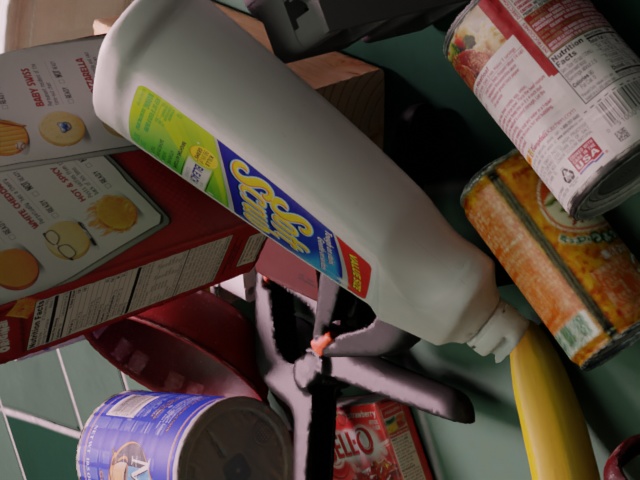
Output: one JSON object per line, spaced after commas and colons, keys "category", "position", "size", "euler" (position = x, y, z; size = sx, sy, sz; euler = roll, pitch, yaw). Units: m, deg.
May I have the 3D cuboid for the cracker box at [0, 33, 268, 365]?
{"category": "cracker box", "position": [-0.157, -0.026, 0.598], "size": [0.164, 0.213, 0.072], "euler": [54, 144, 23]}

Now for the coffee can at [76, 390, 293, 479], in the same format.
{"category": "coffee can", "position": [-0.101, 0.165, 0.790], "size": [0.141, 0.102, 0.103], "euler": [-6, 102, 49]}

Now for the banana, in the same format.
{"category": "banana", "position": [0.122, 0.129, 0.537], "size": [0.037, 0.197, 0.069], "euler": [-17, 128, 19]}

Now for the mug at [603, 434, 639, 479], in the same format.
{"category": "mug", "position": [0.180, 0.133, 0.480], "size": [0.117, 0.081, 0.093], "euler": [46, 140, 33]}

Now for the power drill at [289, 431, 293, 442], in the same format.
{"category": "power drill", "position": [-0.056, 0.243, 0.847], "size": [0.185, 0.057, 0.187], "euler": [1, 84, 52]}

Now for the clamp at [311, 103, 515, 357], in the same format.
{"category": "clamp", "position": [0.054, 0.020, 0.624], "size": [0.120, 0.039, 0.172], "euler": [52, 130, 31]}

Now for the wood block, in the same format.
{"category": "wood block", "position": [-0.058, -0.088, 0.703], "size": [0.206, 0.090, 0.090], "euler": [31, 132, 44]}

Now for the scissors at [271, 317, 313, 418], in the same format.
{"category": "scissors", "position": [-0.055, 0.094, 0.864], "size": [0.202, 0.016, 0.096], "euler": [-3, 104, 56]}

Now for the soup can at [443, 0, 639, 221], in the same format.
{"category": "soup can", "position": [0.112, -0.068, 0.486], "size": [0.102, 0.068, 0.069], "euler": [56, 145, 20]}

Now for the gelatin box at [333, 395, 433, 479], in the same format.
{"category": "gelatin box", "position": [0.034, 0.147, 0.747], "size": [0.089, 0.030, 0.073], "euler": [-18, 90, 56]}

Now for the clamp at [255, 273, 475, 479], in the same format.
{"category": "clamp", "position": [0.012, 0.086, 0.710], "size": [0.165, 0.036, 0.210], "euler": [-42, 51, 28]}

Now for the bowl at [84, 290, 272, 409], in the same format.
{"category": "bowl", "position": [-0.099, 0.078, 0.812], "size": [0.162, 0.055, 0.162], "euler": [22, 154, 11]}

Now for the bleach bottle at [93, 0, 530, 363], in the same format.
{"category": "bleach bottle", "position": [0.003, -0.025, 0.547], "size": [0.251, 0.068, 0.103], "euler": [37, 156, 0]}

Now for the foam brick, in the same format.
{"category": "foam brick", "position": [-0.005, 0.001, 0.709], "size": [0.078, 0.051, 0.053], "euler": [23, 127, 49]}

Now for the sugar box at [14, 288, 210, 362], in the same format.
{"category": "sugar box", "position": [-0.176, 0.026, 0.856], "size": [0.048, 0.175, 0.093], "euler": [24, 125, 48]}
